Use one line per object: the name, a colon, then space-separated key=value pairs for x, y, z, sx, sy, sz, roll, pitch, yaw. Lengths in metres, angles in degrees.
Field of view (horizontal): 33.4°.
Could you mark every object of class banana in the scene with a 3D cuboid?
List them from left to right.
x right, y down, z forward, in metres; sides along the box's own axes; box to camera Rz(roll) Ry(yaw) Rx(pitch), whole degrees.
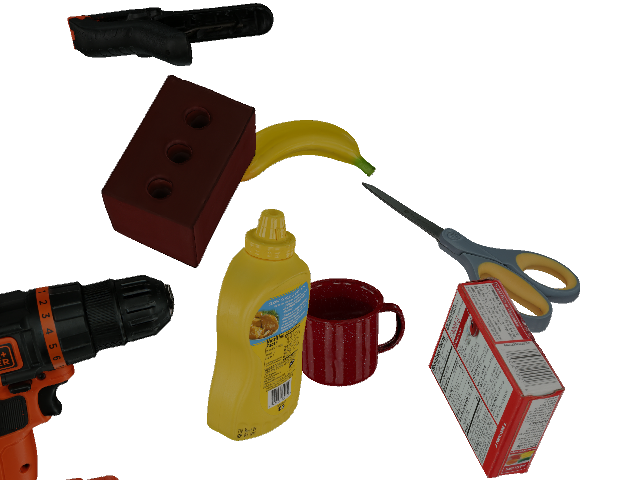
banana: x=-0.024 y=-0.097 z=1.124 sx=0.197 sy=0.037 sz=0.070 roll=-7 pitch=49 yaw=-41

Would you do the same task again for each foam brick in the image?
foam brick: x=-0.073 y=-0.036 z=0.566 sx=0.053 sy=0.078 sz=0.051 roll=22 pitch=-21 yaw=6

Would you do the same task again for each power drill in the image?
power drill: x=-0.175 y=0.117 z=0.700 sx=0.184 sy=0.188 sz=0.057 roll=-12 pitch=25 yaw=-8

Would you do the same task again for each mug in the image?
mug: x=0.030 y=0.094 z=1.099 sx=0.117 sy=0.081 sz=0.093 roll=-7 pitch=26 yaw=-12

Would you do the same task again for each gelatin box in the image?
gelatin box: x=0.099 y=0.077 z=0.609 sx=0.030 sy=0.073 sz=0.089 roll=-6 pitch=43 yaw=-19

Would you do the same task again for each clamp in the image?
clamp: x=-0.125 y=-0.167 z=0.849 sx=0.172 sy=0.039 sz=0.120 roll=15 pitch=25 yaw=38

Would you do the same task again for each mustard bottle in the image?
mustard bottle: x=-0.048 y=0.065 z=0.887 sx=0.058 sy=0.192 sz=0.096 roll=22 pitch=28 yaw=31

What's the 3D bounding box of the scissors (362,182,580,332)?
scissors: x=0.123 y=0.002 z=0.837 sx=0.096 sy=0.016 sz=0.202 roll=-10 pitch=40 yaw=-29
